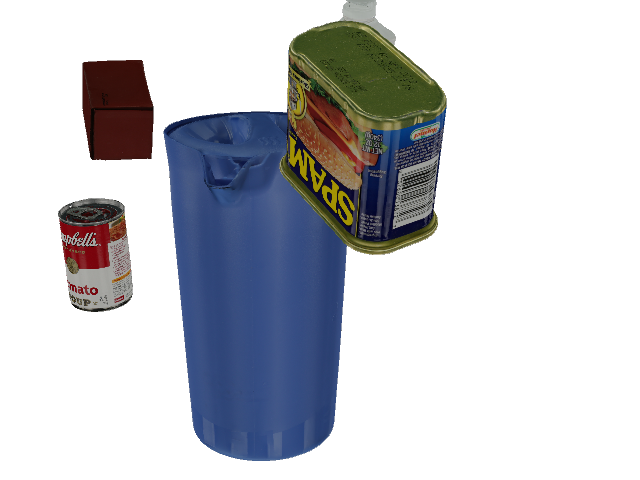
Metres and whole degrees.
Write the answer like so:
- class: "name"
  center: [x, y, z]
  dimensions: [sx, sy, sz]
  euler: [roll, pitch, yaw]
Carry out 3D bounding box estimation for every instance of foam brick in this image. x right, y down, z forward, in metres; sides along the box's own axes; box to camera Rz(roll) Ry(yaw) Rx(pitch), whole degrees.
- class: "foam brick"
  center: [-0.171, -0.111, 0.899]
  dimensions: [0.053, 0.051, 0.078]
  euler: [-3, 40, -15]

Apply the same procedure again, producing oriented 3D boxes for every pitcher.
- class: "pitcher"
  center: [-0.039, 0.028, 0.786]
  dimensions: [0.149, 0.243, 0.145]
  euler: [-10, 21, -29]

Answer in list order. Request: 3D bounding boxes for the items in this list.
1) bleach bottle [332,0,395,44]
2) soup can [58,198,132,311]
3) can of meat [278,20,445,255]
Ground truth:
- class: "bleach bottle"
  center: [0.044, -0.117, 1.049]
  dimensions: [0.102, 0.251, 0.068]
  euler: [-2, 31, -3]
- class: "soup can"
  center: [-0.235, 0.015, 1.118]
  dimensions: [0.068, 0.102, 0.068]
  euler: [-1, 24, 0]
- class: "can of meat"
  center: [0.021, -0.057, 0.569]
  dimensions: [0.057, 0.084, 0.102]
  euler: [-20, 46, -24]
